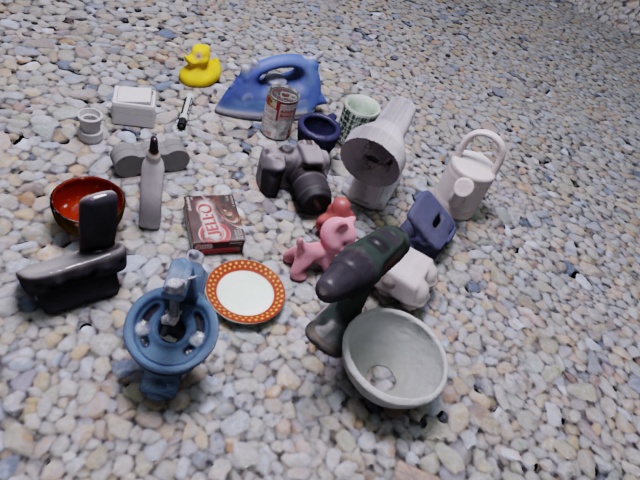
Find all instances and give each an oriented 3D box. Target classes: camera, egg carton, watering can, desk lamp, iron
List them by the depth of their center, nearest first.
[{"bbox_3d":[0.132,0.056,1.012,0.150,0.069,0.107,30,45,10],"label":"egg carton"},{"bbox_3d":[-0.037,-0.121,1.101,0.143,0.101,0.136,-2,48,-22],"label":"camera"},{"bbox_3d":[0.113,-0.163,1.114,0.118,0.213,0.203,27,44,7],"label":"desk lamp"},{"bbox_3d":[0.310,-0.136,1.173,0.101,0.194,0.173,13,44,-7],"label":"watering can"},{"bbox_3d":[-0.105,-0.352,1.271,0.259,0.141,0.118,-14,53,-30],"label":"iron"}]

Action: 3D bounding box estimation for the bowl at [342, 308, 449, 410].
[{"bbox_3d":[0.104,0.190,0.868,0.167,0.075,0.167,10,45,-10],"label":"bowl"}]

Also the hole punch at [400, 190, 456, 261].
[{"bbox_3d":[0.213,-0.029,1.109,0.101,0.091,0.109,31,45,11],"label":"hole punch"}]

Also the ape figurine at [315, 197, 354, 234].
[{"bbox_3d":[0.033,-0.042,1.056,0.078,0.092,0.076,-1,48,-20],"label":"ape figurine"}]

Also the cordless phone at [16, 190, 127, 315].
[{"bbox_3d":[-0.348,0.006,0.804,0.148,0.185,0.094,-24,59,-36],"label":"cordless phone"}]

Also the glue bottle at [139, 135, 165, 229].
[{"bbox_3d":[-0.276,-0.101,0.942,0.037,0.173,0.078,4,46,-16],"label":"glue bottle"}]

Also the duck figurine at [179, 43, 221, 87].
[{"bbox_3d":[-0.269,-0.405,1.303,0.105,0.086,0.077,-29,62,-38],"label":"duck figurine"}]

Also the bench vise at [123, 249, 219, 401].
[{"bbox_3d":[-0.198,0.078,0.763,0.122,0.220,0.207,0,48,-20],"label":"bench vise"}]

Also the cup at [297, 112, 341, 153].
[{"bbox_3d":[-0.004,-0.211,1.204,0.091,0.095,0.118,29,45,9],"label":"cup"}]

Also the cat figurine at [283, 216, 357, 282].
[{"bbox_3d":[0.009,0.004,0.984,0.128,0.118,0.067,-11,52,-28],"label":"cat figurine"}]

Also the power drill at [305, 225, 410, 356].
[{"bbox_3d":[0.048,0.078,0.861,0.075,0.208,0.230,35,46,15],"label":"power drill"}]
